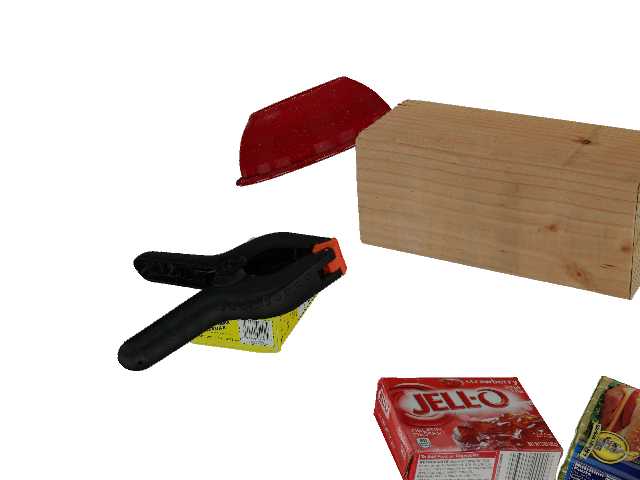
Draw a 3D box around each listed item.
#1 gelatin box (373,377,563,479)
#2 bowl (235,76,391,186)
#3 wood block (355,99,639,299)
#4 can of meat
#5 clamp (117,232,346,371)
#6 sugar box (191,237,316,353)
[{"bbox_3d":[0.082,0.107,0.605,0.089,0.030,0.073,2,25,-13],"label":"gelatin box"},{"bbox_3d":[-0.010,-0.103,0.946,0.162,0.055,0.162,-22,9,3],"label":"bowl"},{"bbox_3d":[0.137,-0.036,0.772,0.206,0.090,0.090,12,31,29],"label":"wood block"},{"bbox_3d":[0.232,0.155,0.788,0.084,0.057,0.102,21,41,21],"label":"can of meat"},{"bbox_3d":[-0.068,0.039,0.765,0.172,0.120,0.039,-12,-48,17],"label":"clamp"},{"bbox_3d":[-0.057,0.050,1.073,0.093,0.048,0.176,6,27,15],"label":"sugar box"}]
